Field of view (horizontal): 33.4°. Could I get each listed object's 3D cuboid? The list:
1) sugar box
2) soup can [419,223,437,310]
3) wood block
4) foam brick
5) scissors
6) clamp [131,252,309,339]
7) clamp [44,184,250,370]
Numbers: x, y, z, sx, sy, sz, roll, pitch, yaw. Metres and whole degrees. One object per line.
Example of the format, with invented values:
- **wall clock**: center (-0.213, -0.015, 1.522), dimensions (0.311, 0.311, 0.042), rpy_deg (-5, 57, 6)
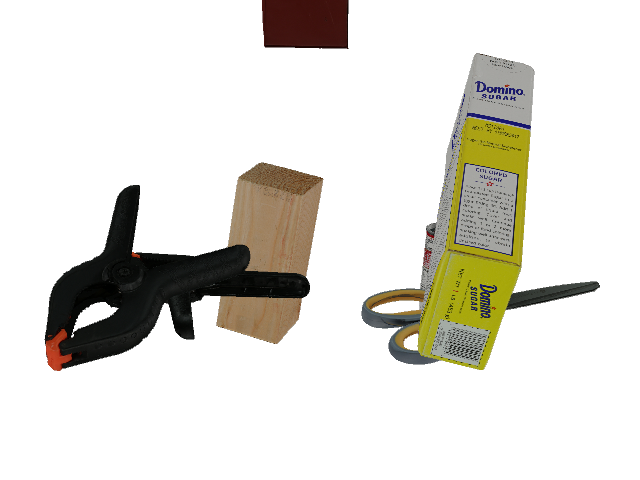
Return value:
- **sugar box**: center (0.095, -0.021, 0.633), dimensions (0.048, 0.176, 0.093), rpy_deg (14, -43, 4)
- **soup can**: center (0.149, 0.036, 1.215), dimensions (0.068, 0.102, 0.068), rpy_deg (4, 15, -1)
- **wood block**: center (-0.067, 0.015, 1.386), dimensions (0.090, 0.206, 0.090), rpy_deg (15, 22, 12)
- **foam brick**: center (-0.014, -0.203, 0.974), dimensions (0.078, 0.051, 0.053), rpy_deg (0, 17, -4)
- **scissors**: center (0.134, 0.064, 0.861), dimensions (0.201, 0.016, 0.096), rpy_deg (-1, 34, 1)
- **clamp**: center (-0.139, 0.048, 1.084), dimensions (0.210, 0.036, 0.164), rpy_deg (12, 21, 35)
- **clamp**: center (-0.149, 0.025, 0.795), dimensions (0.120, 0.039, 0.171), rpy_deg (32, 50, 27)
